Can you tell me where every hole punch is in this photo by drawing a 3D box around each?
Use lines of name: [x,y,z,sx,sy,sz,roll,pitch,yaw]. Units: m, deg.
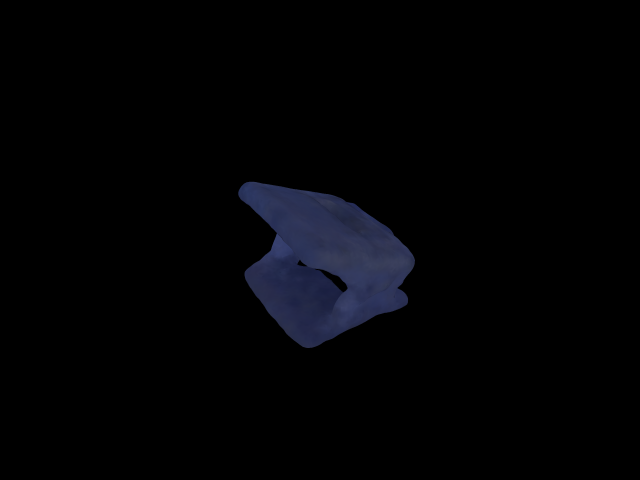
hole punch: [0.004,0.001,0.400,0.101,0.091,0.108,-21,40,-26]
